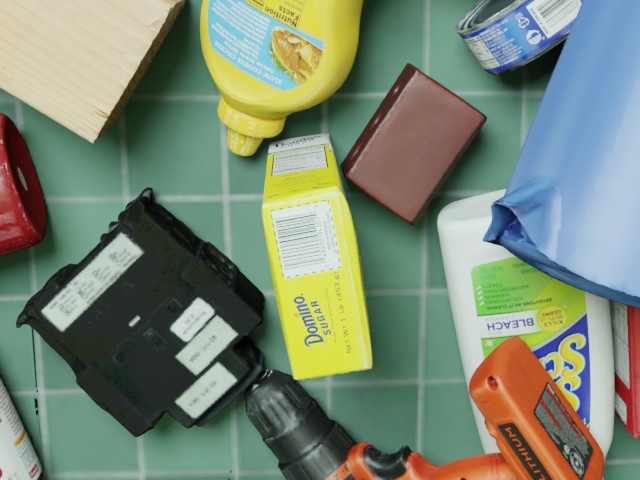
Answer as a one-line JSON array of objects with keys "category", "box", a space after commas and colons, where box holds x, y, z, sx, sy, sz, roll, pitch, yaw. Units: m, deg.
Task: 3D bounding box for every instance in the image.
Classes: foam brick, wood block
[{"category": "foam brick", "box": [0.054, -0.059, 0.640, 0.051, 0.053, 0.078, 32, 100, -9]}, {"category": "wood block", "box": [-0.186, -0.151, 0.590, 0.206, 0.090, 0.091, 32, 102, -9]}]

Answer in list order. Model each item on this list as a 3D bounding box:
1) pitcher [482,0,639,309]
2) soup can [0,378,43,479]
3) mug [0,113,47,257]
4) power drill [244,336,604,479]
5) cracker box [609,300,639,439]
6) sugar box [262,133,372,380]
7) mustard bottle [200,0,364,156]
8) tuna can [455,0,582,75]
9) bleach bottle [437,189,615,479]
[{"category": "pitcher", "box": [0.190, -0.083, 0.538, 0.145, 0.149, 0.243, 20, 94, 14]}, {"category": "soup can", "box": [-0.225, 0.118, 0.669, 0.068, 0.068, 0.102, -20, 105, 3]}, {"category": "mug", "box": [-0.214, -0.036, 0.627, 0.081, 0.093, 0.117, -16, 68, -3]}, {"category": "power drill", "box": [0.061, 0.130, 0.653, 0.188, 0.057, 0.184, -32, 99, 36]}, {"category": "cracker box", "box": [0.258, 0.004, 0.652, 0.164, 0.072, 0.214, -6, 103, -1]}, {"category": "sugar box", "box": [-0.004, 0.001, 0.589, 0.048, 0.176, 0.093, -10, 104, -2]}, {"category": "mustard bottle", "box": [-0.019, -0.131, 0.599, 0.096, 0.058, 0.192, 33, 124, 18]}, {"category": "tuna can", "box": [0.121, -0.132, 0.606, 0.086, 0.086, 0.033, -37, 104, 7]}, {"category": "bleach bottle", "box": [0.146, 0.093, 0.672, 0.103, 0.068, 0.251, -11, 105, 11]}]
